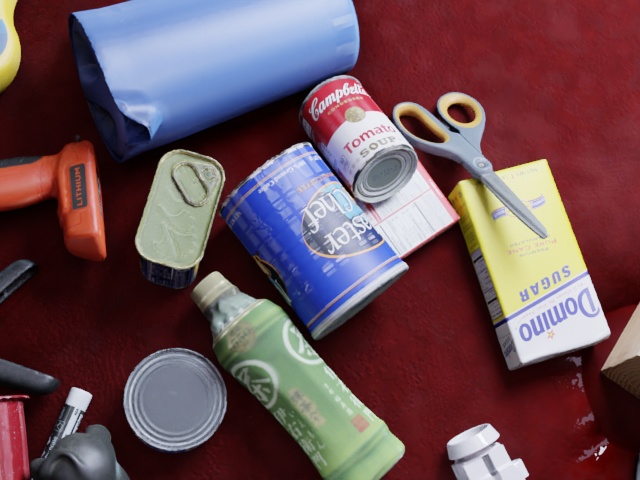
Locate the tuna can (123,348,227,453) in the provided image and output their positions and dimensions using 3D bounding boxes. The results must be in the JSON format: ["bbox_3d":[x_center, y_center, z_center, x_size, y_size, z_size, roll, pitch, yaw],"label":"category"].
[{"bbox_3d":[-0.123,0.137,0.902,0.086,0.034,0.086,2,73,-8],"label":"tuna can"}]

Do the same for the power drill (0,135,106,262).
[{"bbox_3d":[-0.276,-0.012,0.892,0.187,0.057,0.184,-5,64,-8],"label":"power drill"}]

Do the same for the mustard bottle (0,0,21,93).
[{"bbox_3d":[-0.317,-0.182,0.953,0.096,0.058,0.191,0,74,-8],"label":"mustard bottle"}]

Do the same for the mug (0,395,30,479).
[{"bbox_3d":[-0.284,0.172,0.844,0.117,0.093,0.081,-12,80,18],"label":"mug"}]

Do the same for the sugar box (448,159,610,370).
[{"bbox_3d":[0.191,0.022,0.981,0.093,0.048,0.176,-16,75,-12],"label":"sugar box"}]

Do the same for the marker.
[{"bbox_3d":[-0.221,0.181,0.881,0.020,0.020,0.121,22,72,-2],"label":"marker"}]

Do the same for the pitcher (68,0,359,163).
[{"bbox_3d":[-0.097,-0.174,0.958,0.242,0.145,0.149,-21,90,-18],"label":"pitcher"}]

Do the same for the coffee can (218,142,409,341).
[{"bbox_3d":[-0.006,0.001,0.925,0.102,0.103,0.140,-36,82,-17],"label":"coffee can"}]

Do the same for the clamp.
[{"bbox_3d":[-0.300,0.093,0.883,0.171,0.039,0.120,-20,66,-14],"label":"clamp"}]

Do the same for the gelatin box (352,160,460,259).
[{"bbox_3d":[0.072,-0.023,0.983,0.089,0.030,0.073,-33,83,-16],"label":"gelatin box"}]

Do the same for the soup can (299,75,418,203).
[{"bbox_3d":[0.034,-0.090,0.959,0.068,0.068,0.102,-24,55,-15],"label":"soup can"}]

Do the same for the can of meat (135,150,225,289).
[{"bbox_3d":[-0.121,-0.015,0.921,0.057,0.084,0.102,15,72,-4],"label":"can of meat"}]

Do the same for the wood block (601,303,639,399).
[{"bbox_3d":[0.356,0.055,0.975,0.091,0.090,0.206,35,72,3],"label":"wood block"}]

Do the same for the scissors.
[{"bbox_3d":[0.155,-0.078,0.982,0.202,0.016,0.096,37,56,27],"label":"scissors"}]
